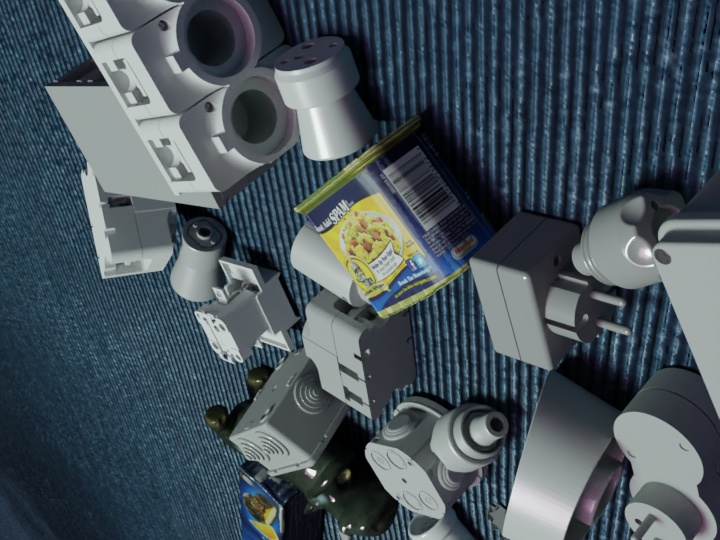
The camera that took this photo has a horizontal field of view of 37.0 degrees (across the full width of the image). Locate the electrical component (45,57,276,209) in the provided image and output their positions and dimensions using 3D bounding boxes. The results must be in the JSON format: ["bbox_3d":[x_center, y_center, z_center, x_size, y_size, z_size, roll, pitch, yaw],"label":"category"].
[{"bbox_3d":[-0.133,-0.100,0.725,0.150,0.062,0.089,11,134,48],"label":"electrical component"}]

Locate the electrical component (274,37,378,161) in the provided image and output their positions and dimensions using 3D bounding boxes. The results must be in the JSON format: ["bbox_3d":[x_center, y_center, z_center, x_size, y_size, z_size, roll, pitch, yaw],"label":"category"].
[{"bbox_3d":[-0.019,-0.095,0.595,0.045,0.045,0.055,16,137,44],"label":"electrical component"}]

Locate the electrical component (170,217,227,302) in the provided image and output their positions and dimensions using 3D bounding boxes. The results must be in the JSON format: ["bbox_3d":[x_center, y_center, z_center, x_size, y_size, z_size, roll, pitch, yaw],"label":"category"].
[{"bbox_3d":[-0.125,-0.011,0.844,0.044,0.044,0.065,40,145,15],"label":"electrical component"}]

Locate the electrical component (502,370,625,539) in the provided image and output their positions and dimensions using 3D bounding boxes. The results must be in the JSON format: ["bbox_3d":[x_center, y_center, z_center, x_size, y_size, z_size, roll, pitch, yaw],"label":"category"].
[{"bbox_3d":[0.113,0.113,0.617,0.064,0.099,0.099,25,144,25],"label":"electrical component"}]

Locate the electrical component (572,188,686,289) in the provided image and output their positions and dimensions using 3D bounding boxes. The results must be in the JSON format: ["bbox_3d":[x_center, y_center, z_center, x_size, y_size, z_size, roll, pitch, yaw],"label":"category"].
[{"bbox_3d":[0.125,-0.012,0.503,0.043,0.043,0.062,52,152,-7],"label":"electrical component"}]

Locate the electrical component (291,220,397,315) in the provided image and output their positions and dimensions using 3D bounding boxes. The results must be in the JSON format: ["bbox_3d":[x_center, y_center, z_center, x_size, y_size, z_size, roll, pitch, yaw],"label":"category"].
[{"bbox_3d":[0.000,0.000,0.685,0.081,0.043,0.043,32,147,27],"label":"electrical component"}]

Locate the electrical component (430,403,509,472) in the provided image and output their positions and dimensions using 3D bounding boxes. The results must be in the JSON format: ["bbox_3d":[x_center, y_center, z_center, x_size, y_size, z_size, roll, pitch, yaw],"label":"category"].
[{"bbox_3d":[0.076,0.109,0.712,0.043,0.043,0.062,48,150,1],"label":"electrical component"}]

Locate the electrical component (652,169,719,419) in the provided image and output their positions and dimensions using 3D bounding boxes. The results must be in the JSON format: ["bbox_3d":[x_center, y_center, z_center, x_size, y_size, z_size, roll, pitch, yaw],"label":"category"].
[{"bbox_3d":[0.181,0.017,0.448,0.078,0.057,0.113,3,128,52],"label":"electrical component"}]

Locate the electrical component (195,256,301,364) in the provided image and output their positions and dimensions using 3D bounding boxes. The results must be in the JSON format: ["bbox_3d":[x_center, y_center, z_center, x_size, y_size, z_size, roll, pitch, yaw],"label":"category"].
[{"bbox_3d":[-0.088,0.034,0.823,0.042,0.064,0.081,15,137,46],"label":"electrical component"}]

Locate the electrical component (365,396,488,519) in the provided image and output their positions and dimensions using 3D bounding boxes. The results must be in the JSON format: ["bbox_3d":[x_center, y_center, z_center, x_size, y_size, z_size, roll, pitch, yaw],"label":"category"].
[{"bbox_3d":[0.048,0.135,0.774,0.080,0.051,0.080,33,148,25],"label":"electrical component"}]

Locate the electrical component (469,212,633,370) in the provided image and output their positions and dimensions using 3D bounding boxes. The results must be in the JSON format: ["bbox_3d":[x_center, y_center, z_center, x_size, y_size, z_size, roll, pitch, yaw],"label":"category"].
[{"bbox_3d":[0.106,0.015,0.556,0.077,0.047,0.065,18,139,43],"label":"electrical component"}]

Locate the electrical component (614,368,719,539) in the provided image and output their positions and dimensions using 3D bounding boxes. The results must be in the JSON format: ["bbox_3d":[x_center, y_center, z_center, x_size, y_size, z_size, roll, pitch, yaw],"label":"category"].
[{"bbox_3d":[0.168,0.127,0.578,0.052,0.074,0.138,15,137,45],"label":"electrical component"}]

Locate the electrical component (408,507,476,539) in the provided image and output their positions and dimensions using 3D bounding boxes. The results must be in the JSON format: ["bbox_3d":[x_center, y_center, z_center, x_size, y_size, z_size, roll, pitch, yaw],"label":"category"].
[{"bbox_3d":[0.067,0.212,0.853,0.046,0.040,0.040,49,152,-15],"label":"electrical component"}]

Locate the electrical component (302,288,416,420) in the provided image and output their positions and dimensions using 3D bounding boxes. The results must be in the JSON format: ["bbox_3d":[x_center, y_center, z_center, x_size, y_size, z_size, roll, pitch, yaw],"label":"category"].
[{"bbox_3d":[-0.001,0.049,0.738,0.056,0.050,0.089,28,145,32],"label":"electrical component"}]

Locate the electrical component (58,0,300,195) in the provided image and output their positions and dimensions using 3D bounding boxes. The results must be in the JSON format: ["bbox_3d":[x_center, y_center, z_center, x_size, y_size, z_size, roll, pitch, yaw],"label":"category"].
[{"bbox_3d":[-0.095,-0.129,0.611,0.062,0.089,0.150,4,129,52],"label":"electrical component"}]

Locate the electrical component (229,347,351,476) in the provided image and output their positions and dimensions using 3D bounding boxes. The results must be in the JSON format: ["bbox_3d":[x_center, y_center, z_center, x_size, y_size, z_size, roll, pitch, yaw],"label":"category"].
[{"bbox_3d":[-0.048,0.104,0.819,0.048,0.099,0.100,39,152,-11],"label":"electrical component"}]

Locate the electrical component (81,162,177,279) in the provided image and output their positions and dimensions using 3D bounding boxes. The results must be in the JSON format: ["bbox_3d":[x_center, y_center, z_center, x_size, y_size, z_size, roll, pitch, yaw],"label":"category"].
[{"bbox_3d":[-0.177,-0.045,0.834,0.050,0.056,0.089,-43,59,61],"label":"electrical component"}]
